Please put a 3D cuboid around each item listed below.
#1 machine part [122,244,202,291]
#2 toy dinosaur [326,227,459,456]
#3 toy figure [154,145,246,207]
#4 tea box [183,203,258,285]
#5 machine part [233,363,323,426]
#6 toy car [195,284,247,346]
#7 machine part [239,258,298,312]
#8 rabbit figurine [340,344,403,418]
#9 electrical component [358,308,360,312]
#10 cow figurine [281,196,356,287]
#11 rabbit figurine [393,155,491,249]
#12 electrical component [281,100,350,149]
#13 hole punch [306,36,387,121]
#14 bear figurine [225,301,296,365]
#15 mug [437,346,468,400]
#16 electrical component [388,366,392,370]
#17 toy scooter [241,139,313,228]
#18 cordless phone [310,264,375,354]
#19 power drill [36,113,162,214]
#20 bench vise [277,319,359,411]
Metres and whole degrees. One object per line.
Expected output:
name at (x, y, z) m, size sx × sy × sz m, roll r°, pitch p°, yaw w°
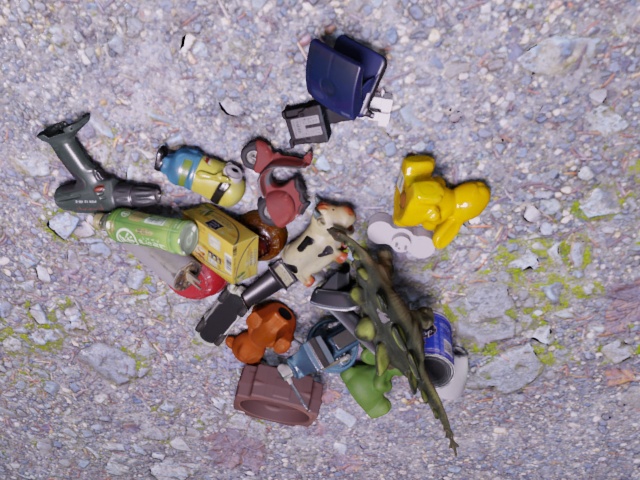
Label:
machine part at (-0.335, 0.031, 1.131) m, size 0.243 × 0.079 × 0.079 m, roll 34°, pitch 125°, yaw 20°
toy dinosaur at (0.143, 0.175, 1.008) m, size 0.105 × 0.198 × 0.471 m, roll -32°, pitch 96°, yaw 25°
toy figure at (-0.233, -0.127, 1.054) m, size 0.180 × 0.082 × 0.089 m, roll 17°, pitch 134°, yaw -6°
tea box at (-0.203, 0.005, 1.087) m, size 0.170 × 0.068 × 0.098 m, roll 33°, pitch 130°, yaw 34°
machine part at (-0.101, 0.373, 1.293) m, size 0.201 × 0.087 × 0.201 m, roll 14°, pitch 146°, yaw -4°
toy car at (-0.224, 0.175, 1.251) m, size 0.073 × 0.056 × 0.201 m, roll 37°, pitch 119°, yaw -6°
machine part at (-0.116, 0.100, 1.177) m, size 0.139 × 0.039 × 0.084 m, roll -38°, pitch 118°, yaw 0°
rabbit figurine at (0.142, 0.294, 1.245) m, size 0.170 × 0.121 × 0.159 m, roll -35°, pitch 104°, yaw 7°
electrical component at (0.119, 0.152, 1.196) m, size 0.063 × 0.021 × 0.094 m, roll -37°, pitch 110°, yaw 27°
cow figurine at (-0.002, -0.003, 1.089) m, size 0.127 × 0.085 × 0.195 m, roll 38°, pitch 121°, yaw -21°
rabbit figurine at (0.229, -0.063, 0.995) m, size 0.173 × 0.122 × 0.162 m, roll -3°, pitch 125°, yaw -10°
electrical component at (-0.003, -0.215, 0.978) m, size 0.119 × 0.048 × 0.074 m, roll -3°, pitch 121°, yaw 14°
hole punch at (0.033, -0.267, 0.891) m, size 0.142 × 0.092 × 0.115 m, roll 34°, pitch 123°, yaw 19°
bear figurine at (-0.147, 0.230, 1.231) m, size 0.120 × 0.132 × 0.196 m, roll 46°, pitch 113°, yaw -3°
mug at (0.285, 0.293, 1.223) m, size 0.110 × 0.081 × 0.107 m, roll 12°, pitch 112°, yaw -2°
electrical component at (0.158, 0.228, 1.170) m, size 0.045 × 0.102 × 0.078 m, roll -11°, pitch 131°, yaw 17°
toy scooter at (-0.066, -0.112, 1.037) m, size 0.135 × 0.075 × 0.183 m, roll -10°, pitch 114°, yaw 16°
cordless phone at (0.075, 0.148, 1.109) m, size 0.089 × 0.146 × 0.184 m, roll -44°, pitch 84°, yaw 15°
power drill at (-0.455, -0.147, 1.088) m, size 0.232 × 0.086 × 0.207 m, roll -8°, pitch 127°, yaw 18°
bench vise at (-0.002, 0.254, 1.177) m, size 0.129 × 0.224 × 0.240 m, roll 49°, pitch 155°, yaw 6°
